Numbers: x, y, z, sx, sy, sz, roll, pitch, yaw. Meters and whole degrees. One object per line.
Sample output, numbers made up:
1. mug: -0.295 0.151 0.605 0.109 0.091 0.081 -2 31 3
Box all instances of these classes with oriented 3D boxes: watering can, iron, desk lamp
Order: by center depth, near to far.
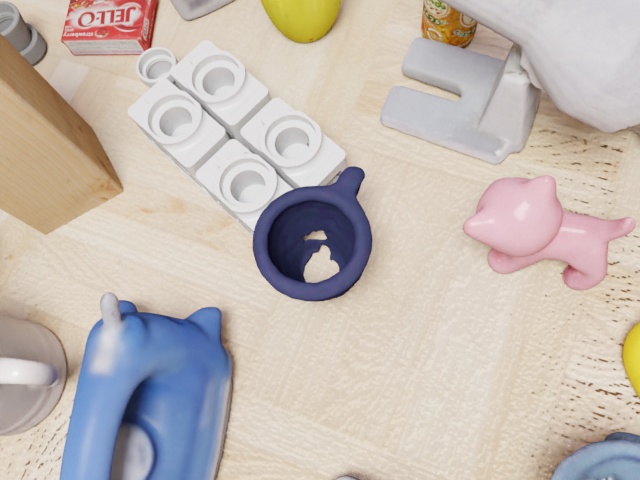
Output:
1. iron: -0.144 0.165 0.413 0.118 0.141 0.258 2 73 7
2. watering can: -0.291 0.096 0.423 0.173 0.194 0.101 -20 71 0
3. desk lamp: 0.153 -0.145 0.442 0.203 0.214 0.118 20 76 12

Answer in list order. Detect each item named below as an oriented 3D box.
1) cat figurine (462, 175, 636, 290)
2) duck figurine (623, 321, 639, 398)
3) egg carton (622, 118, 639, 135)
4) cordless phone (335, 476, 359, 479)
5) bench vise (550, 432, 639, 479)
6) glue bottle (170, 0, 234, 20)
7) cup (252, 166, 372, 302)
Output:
1. cat figurine: 0.175 -0.012 0.447 0.127 0.118 0.067 8 73 9
2. duck figurine: 0.281 0.097 0.417 0.077 0.086 0.104 -38 72 -6
3. egg carton: 0.312 -0.148 0.502 0.107 0.069 0.150 30 78 14
4. cordless phone: 0.004 0.232 0.352 0.094 0.185 0.148 29 78 14
5. bench vise: 0.182 0.212 0.320 0.121 0.220 0.207 14 74 11
6. glue bottle: -0.128 -0.287 0.539 0.078 0.173 0.037 -25 71 -2
7. cup: 0.004 0.002 0.473 0.091 0.095 0.118 27 77 14
